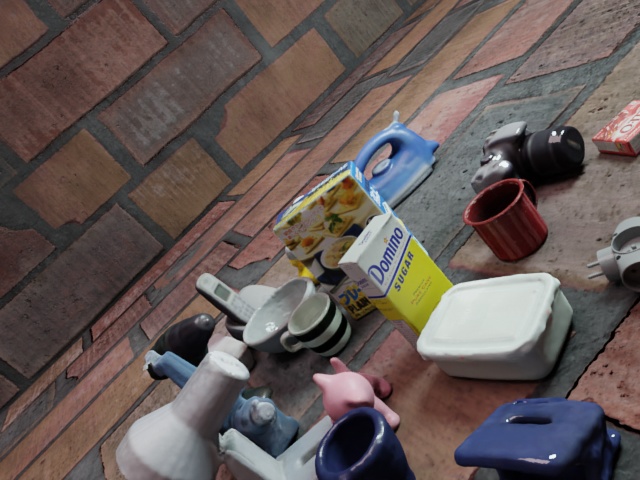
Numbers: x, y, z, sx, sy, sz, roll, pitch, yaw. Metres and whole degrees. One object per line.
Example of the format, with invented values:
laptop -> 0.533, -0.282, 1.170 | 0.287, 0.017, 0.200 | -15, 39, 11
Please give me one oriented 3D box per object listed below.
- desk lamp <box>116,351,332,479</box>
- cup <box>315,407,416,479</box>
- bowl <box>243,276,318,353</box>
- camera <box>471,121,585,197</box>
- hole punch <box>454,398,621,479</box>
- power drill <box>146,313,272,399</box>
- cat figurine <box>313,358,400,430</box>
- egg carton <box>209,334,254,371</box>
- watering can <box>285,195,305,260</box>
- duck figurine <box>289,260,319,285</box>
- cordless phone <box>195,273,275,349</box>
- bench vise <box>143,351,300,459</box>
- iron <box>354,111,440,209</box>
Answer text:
desk lamp -> -0.108, 0.251, 0.710 | 0.203, 0.214, 0.117 | -42, 19, 0
cup -> 0.053, 0.245, 0.586 | 0.091, 0.095, 0.118 | -30, 22, 30
bowl -> -0.057, 0.150, 1.051 | 0.167, 0.075, 0.167 | -37, 19, 16
camera -> 0.317, -0.125, 0.874 | 0.143, 0.101, 0.136 | -52, 21, -27
hole punch -> 0.183, 0.175, 0.490 | 0.108, 0.091, 0.101 | -19, 29, 49
power drill -> -0.184, 0.216, 0.947 | 0.229, 0.209, 0.076 | -25, 25, 41
cat figurine -> 0.038, 0.190, 0.704 | 0.067, 0.118, 0.127 | -39, 19, 8
egg carton -> -0.196, 0.243, 1.130 | 0.107, 0.069, 0.150 | -50, 20, -22
watering can -> 0.009, 0.005, 1.052 | 0.172, 0.194, 0.101 | -35, 20, 20
duck figurine -> -0.030, 0.046, 1.211 | 0.078, 0.086, 0.104 | -49, 20, -20
cordless phone -> -0.162, 0.115, 1.163 | 0.094, 0.185, 0.147 | -33, 21, 24
bench vise -> -0.142, 0.223, 0.829 | 0.207, 0.220, 0.121 | -29, 23, 34
iron -> 0.130, -0.151, 1.241 | 0.258, 0.142, 0.118 | -45, 19, -10
